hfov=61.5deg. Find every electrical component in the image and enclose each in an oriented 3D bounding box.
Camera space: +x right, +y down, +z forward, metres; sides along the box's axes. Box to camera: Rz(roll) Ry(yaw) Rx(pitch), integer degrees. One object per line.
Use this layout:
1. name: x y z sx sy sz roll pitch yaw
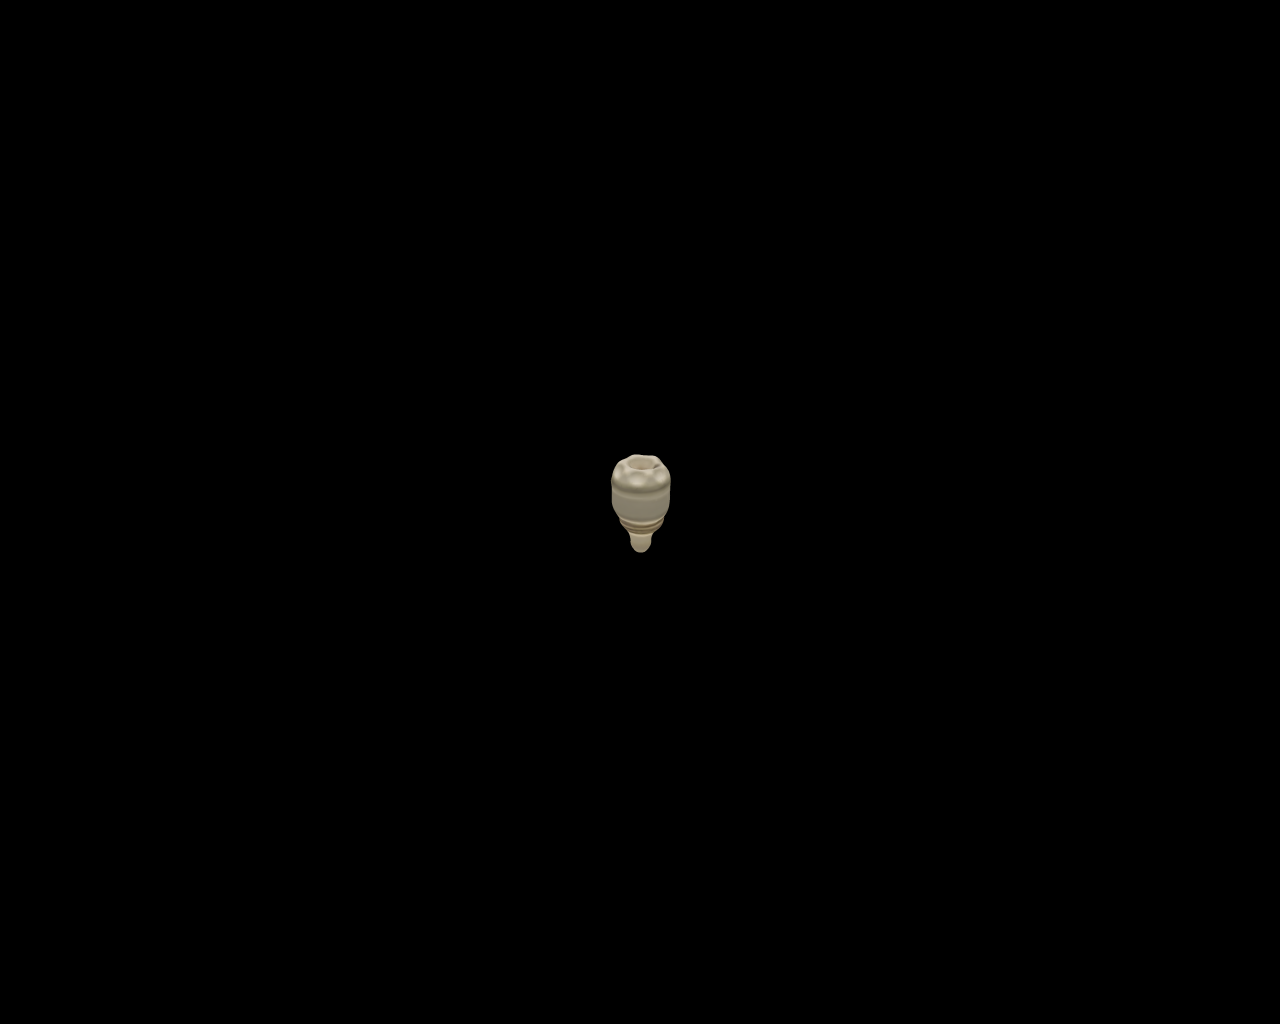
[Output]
1. electrical component: 0.001 -0.003 0.650 0.035 0.061 0.035 0 27 0
